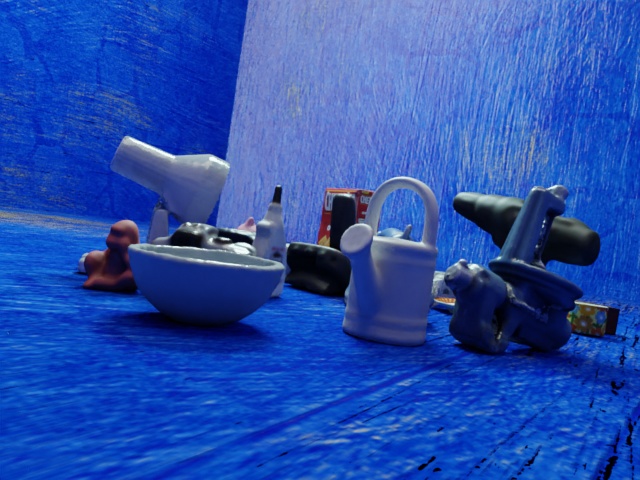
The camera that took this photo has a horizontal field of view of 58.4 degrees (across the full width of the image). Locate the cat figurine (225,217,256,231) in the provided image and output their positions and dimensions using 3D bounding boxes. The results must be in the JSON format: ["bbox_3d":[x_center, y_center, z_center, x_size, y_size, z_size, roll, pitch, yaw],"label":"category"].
[{"bbox_3d":[-0.190,0.000,1.380,0.067,0.118,0.128,10,2,37],"label":"cat figurine"}]

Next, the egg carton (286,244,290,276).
[{"bbox_3d":[-0.080,0.044,1.250,0.107,0.069,0.150,8,1,-12],"label":"egg carton"}]

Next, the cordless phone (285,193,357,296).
[{"bbox_3d":[0.010,0.004,1.067,0.147,0.185,0.094,10,2,38],"label":"cordless phone"}]

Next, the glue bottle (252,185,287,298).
[{"bbox_3d":[-0.077,0.002,0.881,0.037,0.173,0.078,9,2,25],"label":"glue bottle"}]

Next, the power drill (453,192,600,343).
[{"bbox_3d":[0.283,0.038,0.845,0.228,0.208,0.076,10,2,43],"label":"power drill"}]

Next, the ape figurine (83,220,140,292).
[{"bbox_3d":[-0.258,0.019,0.738,0.077,0.092,0.076,9,2,31],"label":"ape figurine"}]

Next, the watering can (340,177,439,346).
[{"bbox_3d":[0.087,0.020,0.679,0.100,0.194,0.173,9,2,15],"label":"watering can"}]

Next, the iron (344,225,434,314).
[{"bbox_3d":[0.102,0.043,0.926,0.119,0.141,0.258,8,1,-9],"label":"iron"}]

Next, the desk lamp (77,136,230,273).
[{"bbox_3d":[-0.256,-0.046,0.899,0.204,0.213,0.117,8,2,-20],"label":"desk lamp"}]

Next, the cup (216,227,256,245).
[{"bbox_3d":[-0.129,0.032,0.935,0.092,0.095,0.117,8,2,-28],"label":"cup"}]

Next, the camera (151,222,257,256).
[{"bbox_3d":[-0.150,0.030,0.796,0.143,0.101,0.137,9,1,6],"label":"camera"}]

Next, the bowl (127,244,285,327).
[{"bbox_3d":[-0.124,0.051,0.616,0.167,0.075,0.167,8,1,0],"label":"bowl"}]

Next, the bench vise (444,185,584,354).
[{"bbox_3d":[0.255,0.031,0.714,0.121,0.220,0.208,10,2,42],"label":"bench vise"}]
